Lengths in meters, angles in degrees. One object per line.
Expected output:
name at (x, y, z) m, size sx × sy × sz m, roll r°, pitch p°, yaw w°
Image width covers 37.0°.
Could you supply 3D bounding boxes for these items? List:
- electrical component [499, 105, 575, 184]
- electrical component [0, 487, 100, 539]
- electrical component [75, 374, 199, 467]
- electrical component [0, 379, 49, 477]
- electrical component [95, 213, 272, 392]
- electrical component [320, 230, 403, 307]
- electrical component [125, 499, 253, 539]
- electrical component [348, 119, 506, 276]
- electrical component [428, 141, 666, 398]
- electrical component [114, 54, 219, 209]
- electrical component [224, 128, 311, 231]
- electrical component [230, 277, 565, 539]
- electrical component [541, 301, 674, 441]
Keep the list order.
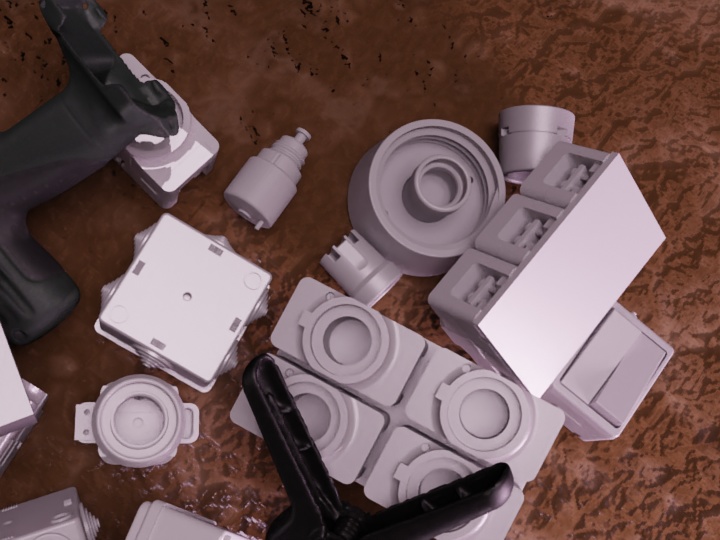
electrical component at (0.128, -0.090, 0.785) m, size 0.055 × 0.055 × 0.047 m, roll 6°, pitch 82°, yaw -12°
electrical component at (-0.203, 0.171, 0.638) m, size 0.100 × 0.100 × 0.048 m, roll -16°, pitch 96°, yaw -15°
electrical component at (-0.142, 0.097, 0.686) m, size 0.078 × 0.057 × 0.058 m, roll 2°, pitch 79°, yaw -12°
electrical component at (-0.270, 0.063, 0.646) m, size 0.150 × 0.089 × 0.061 m, roll 32°, pitch 74°, yaw -5°
electrical component at (-0.116, 0.021, 0.711) m, size 0.100 × 0.048 × 0.099 m, roll 31°, pitch 75°, yaw -5°
electrical component at (0.000, 0.000, 0.746) m, size 0.040 × 0.040 × 0.046 m, roll -43°, pitch 85°, yaw -16°
electrical component at (-0.109, 0.202, 0.643) m, size 0.056 × 0.108 × 0.108 m, roll 18°, pitch 75°, yaw 16°
electrical component at (0.050, -0.054, 0.756) m, size 0.108 × 0.060 × 0.108 m, roll 2°, pitch 79°, yaw -12°
electrical component at (0.126, -0.002, 0.733) m, size 0.150 × 0.062 × 0.089 m, roll -49°, pitch 128°, yaw -12°
electrical component at (-0.143, -0.093, 0.723) m, size 0.089 × 0.056 × 0.050 m, roll 45°, pitch 74°, yaw -1°
electrical component at (-0.060, -0.065, 0.744) m, size 0.040 × 0.040 × 0.078 m, roll 36°, pitch 74°, yaw -4°
electrical component at (0.024, 0.093, 0.688) m, size 0.186 × 0.060 × 0.105 m, roll 27°, pitch 87°, yaw 9°
electrical component at (0.174, 0.066, 0.761) m, size 0.062 × 0.061 × 0.096 m, roll 39°, pitch 74°, yaw -3°
